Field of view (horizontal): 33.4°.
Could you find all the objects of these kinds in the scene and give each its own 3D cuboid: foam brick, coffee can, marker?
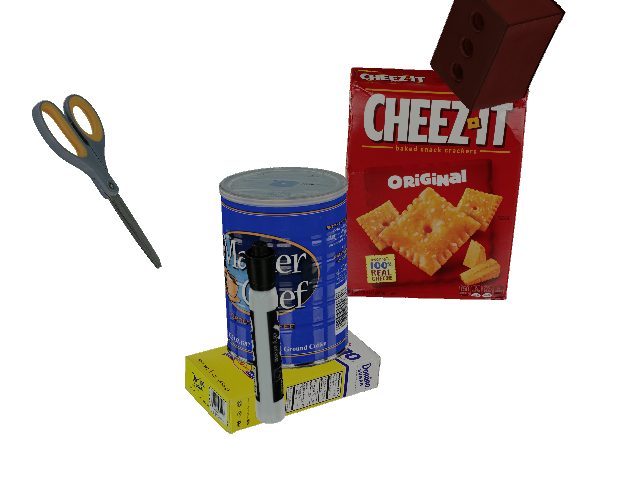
[{"bbox_3d":[0.117,-0.135,0.715,0.051,0.053,0.078,-19,-32,-28],"label":"foam brick"},{"bbox_3d":[-0.028,0.020,0.866,0.103,0.140,0.103,-1,17,0],"label":"coffee can"},{"bbox_3d":[-0.034,0.057,0.655,0.020,0.121,0.020,-2,24,1],"label":"marker"}]

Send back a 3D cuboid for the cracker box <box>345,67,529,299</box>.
[{"bbox_3d":[0.105,-0.051,1.020,0.164,0.214,0.072,2,21,0],"label":"cracker box"}]

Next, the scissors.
[{"bbox_3d":[-0.216,-0.070,1.094,0.016,0.201,0.096,-26,27,28],"label":"scissors"}]

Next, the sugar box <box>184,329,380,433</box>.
[{"bbox_3d":[-0.037,0.131,1.069,0.175,0.048,0.093,-16,32,-30],"label":"sugar box"}]
